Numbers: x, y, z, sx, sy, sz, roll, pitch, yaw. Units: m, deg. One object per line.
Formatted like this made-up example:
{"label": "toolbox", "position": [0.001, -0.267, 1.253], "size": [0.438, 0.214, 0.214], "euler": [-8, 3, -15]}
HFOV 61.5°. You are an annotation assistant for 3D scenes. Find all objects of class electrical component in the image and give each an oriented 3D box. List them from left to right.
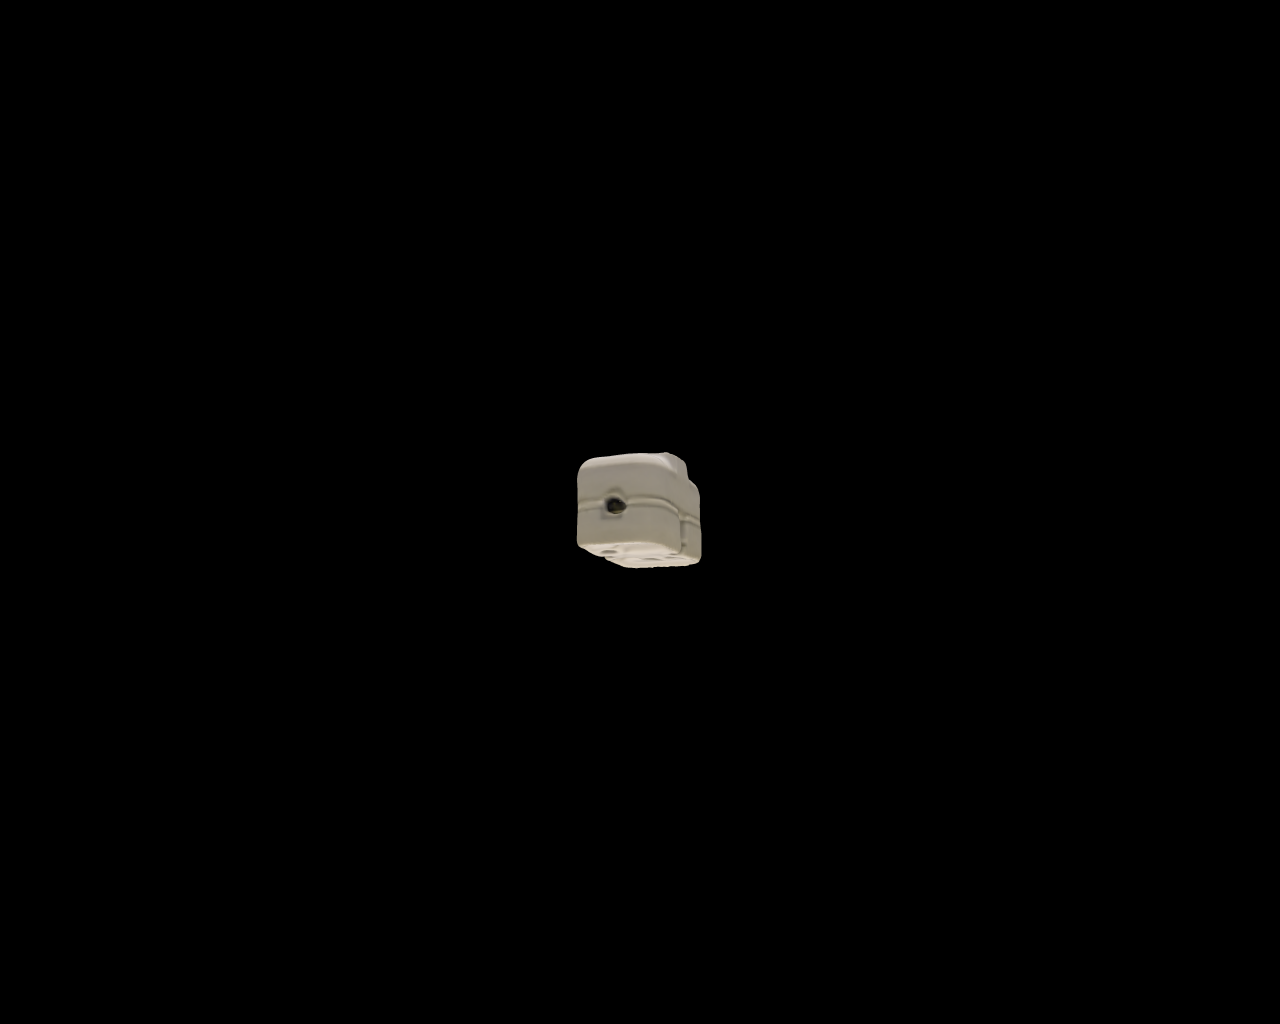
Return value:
{"label": "electrical component", "position": [0.001, -0.003, 0.650], "size": [0.054, 0.059, 0.095], "euler": [-4, -12, 19]}
